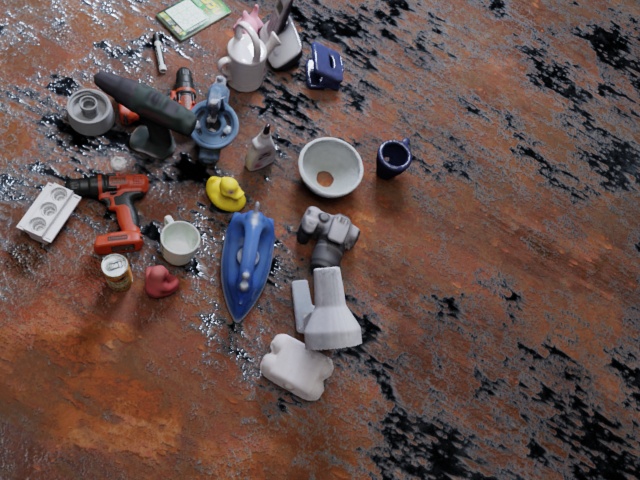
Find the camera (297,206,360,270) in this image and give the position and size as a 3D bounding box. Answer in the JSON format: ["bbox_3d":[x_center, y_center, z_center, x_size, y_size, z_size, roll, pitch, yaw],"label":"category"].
[{"bbox_3d":[0.012,0.005,1.359,0.143,0.100,0.137,22,65,-3],"label":"camera"}]

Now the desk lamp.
[{"bbox_3d":[0.008,0.153,1.235,0.118,0.213,0.203,-5,69,-15],"label":"desk lamp"}]

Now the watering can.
[{"bbox_3d":[-0.182,-0.480,1.461,0.101,0.194,0.173,35,65,3],"label":"watering can"}]

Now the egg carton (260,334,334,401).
[{"bbox_3d":[-0.051,0.279,1.249,0.150,0.069,0.107,28,65,-1],"label":"egg carton"}]

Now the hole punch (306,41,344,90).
[{"bbox_3d":[0.017,-0.478,1.563,0.101,0.091,0.108,-1,68,-13],"label":"hole punch"}]

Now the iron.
[{"bbox_3d":[-0.161,0.046,1.279,0.119,0.141,0.258,9,66,-9],"label":"iron"}]

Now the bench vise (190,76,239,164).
[{"bbox_3d":[-0.260,-0.316,1.361,0.122,0.219,0.207,-9,70,-16],"label":"bench vise"}]

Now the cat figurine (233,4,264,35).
[{"bbox_3d":[-0.192,-0.577,1.540,0.067,0.117,0.128,23,65,-3],"label":"cat figurine"}]

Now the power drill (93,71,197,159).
[{"bbox_3d":[-0.398,-0.280,1.320,0.229,0.208,0.076,19,65,-5],"label":"power drill"}]

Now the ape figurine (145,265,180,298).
[{"bbox_3d":[-0.349,0.084,1.247,0.078,0.092,0.076,45,66,7],"label":"ape figurine"}]

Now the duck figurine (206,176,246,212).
[{"bbox_3d":[-0.222,-0.122,1.364,0.104,0.086,0.078,36,65,3],"label":"duck figurine"}]

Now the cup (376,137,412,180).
[{"bbox_3d":[0.189,-0.209,1.491,0.091,0.095,0.118,35,65,3],"label":"cup"}]

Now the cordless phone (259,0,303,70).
[{"bbox_3d":[-0.094,-0.560,1.519,0.094,0.185,0.147,-18,73,-19],"label":"cordless phone"}]

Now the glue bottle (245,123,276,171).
[{"bbox_3d":[-0.137,-0.229,1.380,0.078,0.173,0.037,-31,78,-22],"label":"glue bottle"}]

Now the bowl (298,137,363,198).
[{"bbox_3d":[0.021,-0.171,1.448,0.167,0.074,0.167,5,67,-11],"label":"bowl"}]
